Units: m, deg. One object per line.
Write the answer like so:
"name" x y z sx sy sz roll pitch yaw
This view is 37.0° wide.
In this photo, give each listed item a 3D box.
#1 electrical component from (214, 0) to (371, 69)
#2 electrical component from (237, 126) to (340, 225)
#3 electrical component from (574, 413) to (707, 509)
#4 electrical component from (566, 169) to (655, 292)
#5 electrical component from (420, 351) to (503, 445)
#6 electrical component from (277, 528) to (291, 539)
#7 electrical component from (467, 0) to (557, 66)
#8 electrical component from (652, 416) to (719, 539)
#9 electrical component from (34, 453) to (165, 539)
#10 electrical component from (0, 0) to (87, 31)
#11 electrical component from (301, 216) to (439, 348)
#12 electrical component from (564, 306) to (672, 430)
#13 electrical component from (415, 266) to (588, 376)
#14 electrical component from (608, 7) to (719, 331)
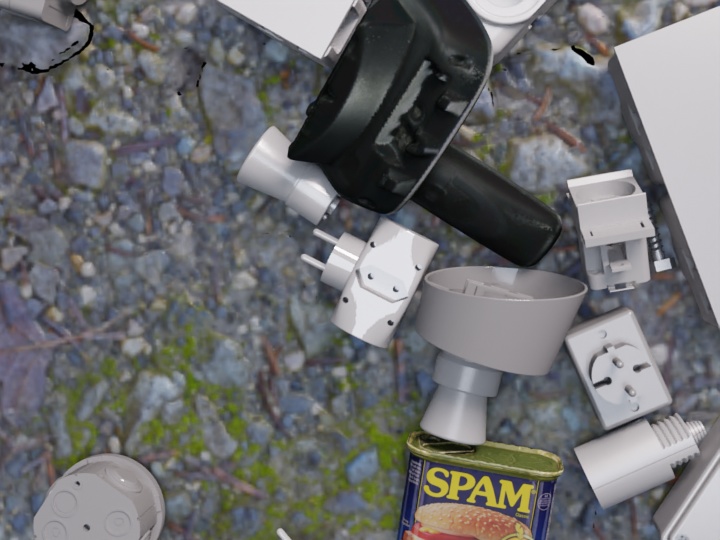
"electrical component" -0.022 -0.219 0.696 0.089 0.062 0.150 30 95 4
"electrical component" -0.043 -0.060 0.717 0.065 0.044 0.044 34 96 -1
"electrical component" 0.185 0.119 0.698 0.081 0.043 0.043 -26 90 7
"electrical component" 0.159 -0.024 0.683 0.042 0.081 0.063 -9 114 7
"electrical component" 0.067 0.082 0.709 0.045 0.045 0.055 14 94 5
"electrical component" -0.038 0.210 0.724 0.066 0.047 0.076 -41 86 6
"electrical component" 0.093 -0.180 0.687 0.054 0.059 0.095 44 96 3
"electrical component" 0.262 0.152 0.685 0.109 0.056 0.108 32 95 4
"electrical component" -0.178 0.169 0.736 0.080 0.051 0.080 0 93 6
"electrical component" -0.210 -0.212 0.723 0.056 0.050 0.089 18 94 6
"electrical component" 0.000 0.000 0.713 0.079 0.043 0.077 27 95 4
"electrical component" 0.164 0.064 0.681 0.047 0.077 0.065 -24 90 7
"electrical component" 0.086 0.026 0.679 0.099 0.099 0.064 18 101 5
"electrical component" 0.239 -0.068 0.675 0.105 0.060 0.186 -21 90 7
